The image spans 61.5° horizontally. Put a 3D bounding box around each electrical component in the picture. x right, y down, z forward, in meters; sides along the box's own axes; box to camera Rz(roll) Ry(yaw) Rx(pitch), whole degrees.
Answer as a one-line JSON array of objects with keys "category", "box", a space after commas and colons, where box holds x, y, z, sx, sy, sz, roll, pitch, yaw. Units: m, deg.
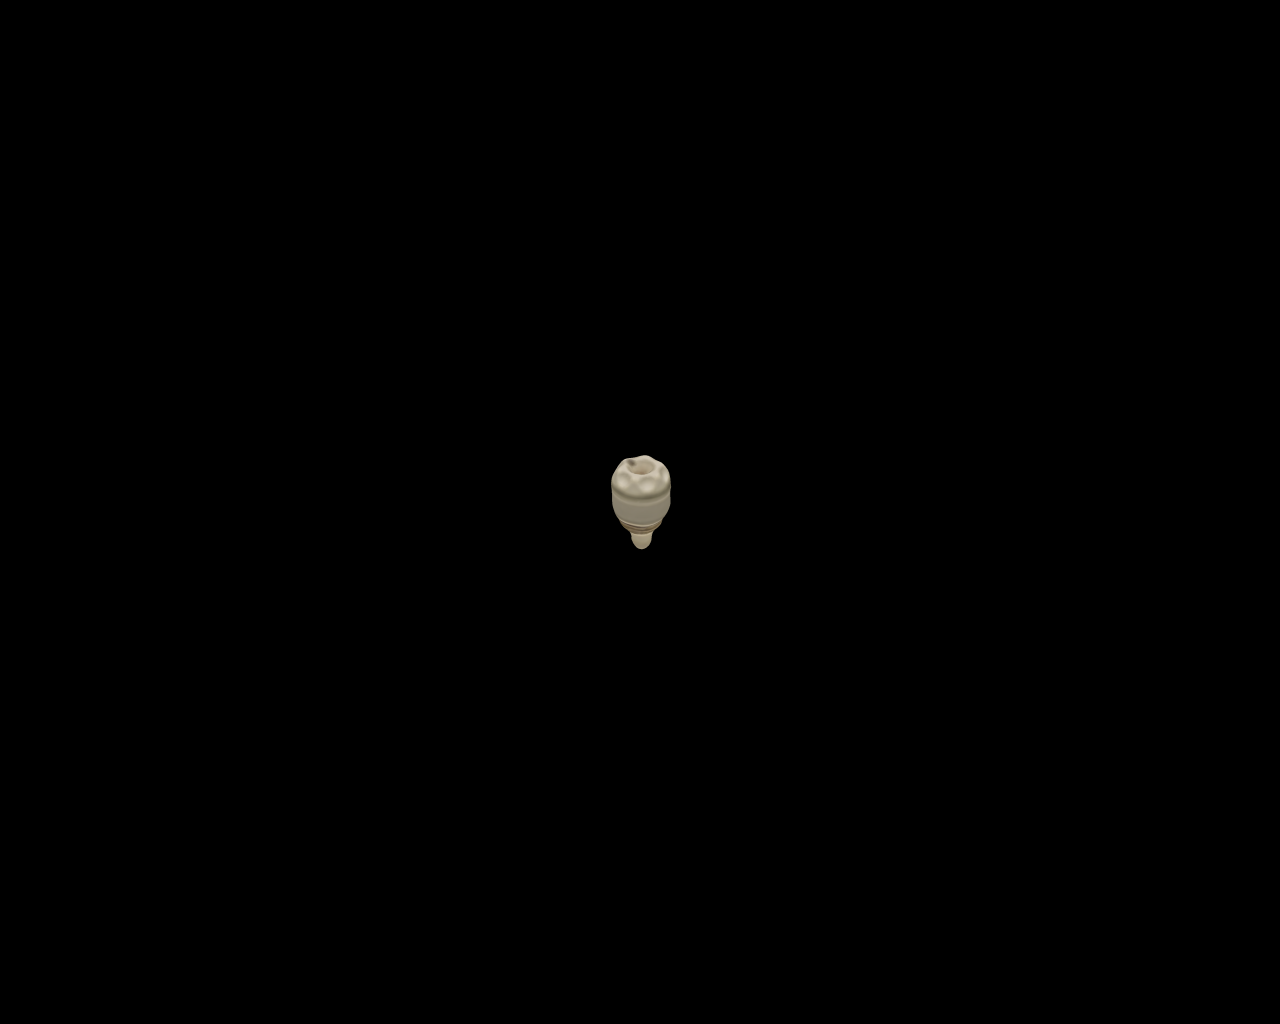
[{"category": "electrical component", "box": [0.001, -0.003, 0.650, 0.035, 0.061, 0.035, 0, 36, 0]}]
